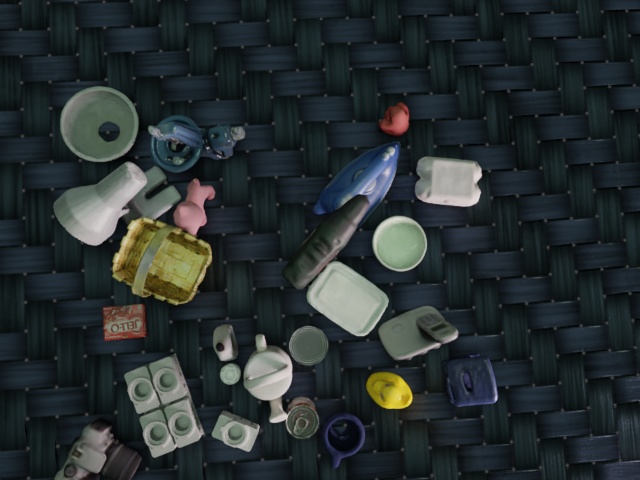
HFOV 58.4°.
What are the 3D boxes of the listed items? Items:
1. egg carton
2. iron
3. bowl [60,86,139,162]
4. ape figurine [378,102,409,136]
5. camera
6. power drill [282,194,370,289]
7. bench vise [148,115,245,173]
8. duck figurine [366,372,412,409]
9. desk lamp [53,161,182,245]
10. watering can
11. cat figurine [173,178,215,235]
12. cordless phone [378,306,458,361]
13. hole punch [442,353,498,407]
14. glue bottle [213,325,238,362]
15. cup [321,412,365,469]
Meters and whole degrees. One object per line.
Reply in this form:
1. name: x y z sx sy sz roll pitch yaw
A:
1. egg carton: 0.291 -0.133 1.302 0.150 0.069 0.107 4 85 -3
2. iron: 0.102 -0.135 1.255 0.118 0.141 0.258 40 84 1
3. bowl: -0.475 -0.247 1.262 0.167 0.074 0.167 0 85 -3
4. ape figurine: 0.171 -0.277 1.295 0.078 0.092 0.076 -26 87 -5
5. camera: -0.456 0.468 1.192 0.137 0.100 0.143 28 84 -1
6. power drill: 0.011 0.004 1.204 0.075 0.208 0.230 40 84 1
7. bench vise: -0.271 -0.224 1.199 0.207 0.219 0.121 -30 87 -5
8. duck figurine: 0.155 0.333 1.248 0.104 0.086 0.077 27 84 -1
9. desk lamp: -0.414 -0.084 1.182 0.203 0.213 0.118 -38 88 -5
10. watering can: -0.103 0.285 1.182 0.101 0.194 0.173 -36 88 -5
11. cat figurine: -0.277 -0.072 1.238 0.067 0.117 0.128 13 85 -2
12. cordless phone: 0.209 0.203 1.212 0.147 0.185 0.094 -25 87 -5
13. hole punch: 0.327 0.311 1.258 0.101 0.091 0.109 -12 86 -4
14. glue bottle: -0.200 0.219 1.191 0.037 0.173 0.078 -17 86 -4
15. cup: 0.043 0.422 1.229 0.091 0.095 0.118 15 85 -2
